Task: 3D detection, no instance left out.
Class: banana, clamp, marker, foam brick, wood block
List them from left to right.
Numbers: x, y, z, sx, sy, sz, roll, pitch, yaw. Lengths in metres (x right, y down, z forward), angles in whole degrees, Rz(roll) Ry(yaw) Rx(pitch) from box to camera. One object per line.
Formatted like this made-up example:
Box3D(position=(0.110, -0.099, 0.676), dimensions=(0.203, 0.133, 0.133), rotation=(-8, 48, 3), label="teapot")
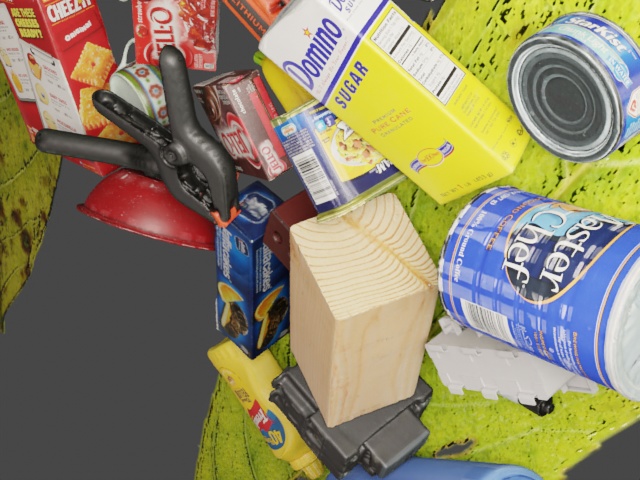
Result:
Box3D(position=(-0.169, -0.082, 1.061), dimensions=(0.210, 0.164, 0.036), rotation=(14, 98, 42), label="clamp")
Box3D(position=(-0.135, -0.086, 0.970), dimensions=(0.120, 0.039, 0.171), rotation=(-7, 114, 44), label="clamp")
Box3D(position=(-0.006, 0.001, 0.963), dimensions=(0.078, 0.051, 0.053), rotation=(47, 151, 17), label="foam brick")
Box3D(position=(0.007, -0.081, 0.877), dimensions=(0.198, 0.037, 0.069), rotation=(59, -179, 0), label="banana")
Box3D(position=(0.032, 0.064, 0.884), dimensions=(0.206, 0.090, 0.091), rotation=(92, 155, -58), label="wood block")
Box3D(position=(0.143, 0.116, 0.883), dimensions=(0.121, 0.020, 0.020), rotation=(24, 139, 45), label="marker")

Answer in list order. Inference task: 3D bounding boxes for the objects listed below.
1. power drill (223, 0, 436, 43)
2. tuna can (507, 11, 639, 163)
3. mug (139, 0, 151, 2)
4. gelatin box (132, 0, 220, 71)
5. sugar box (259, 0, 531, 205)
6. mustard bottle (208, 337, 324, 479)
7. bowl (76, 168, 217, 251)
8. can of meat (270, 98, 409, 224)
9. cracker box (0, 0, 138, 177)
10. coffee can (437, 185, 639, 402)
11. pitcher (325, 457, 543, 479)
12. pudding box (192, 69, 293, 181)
Box3D(position=(0.000, -0.200, 0.739), dimensions=(0.184, 0.057, 0.188), rotation=(50, 150, 5), label="power drill")
Box3D(position=(0.153, -0.089, 0.635), dimensions=(0.086, 0.033, 0.086), rotation=(38, 147, 30), label="tuna can")
Box3D(position=(-0.116, -0.245, 0.844), dimensions=(0.117, 0.081, 0.093), rotation=(28, 141, 42), label="mug")
Box3D(position=(-0.124, -0.189, 0.927), dimensions=(0.089, 0.073, 0.030), rotation=(100, 175, -53), label="gelatin box")
Box3D(position=(0.049, -0.102, 0.714), dimensions=(0.176, 0.048, 0.093), rotation=(37, 154, -13), label="sugar box")
Box3D(position=(-0.053, 0.193, 1.233), dimensions=(0.191, 0.058, 0.096), rotation=(57, 152, -2), label="mustard bottle")
Box3D(position=(-0.171, -0.038, 1.121), dimensions=(0.162, 0.161, 0.055), rotation=(22, 98, 47), label="bowl")
Box3D(position=(0.024, -0.073, 0.786), dimensions=(0.058, 0.102, 0.084), rotation=(-17, 103, 60), label="can of meat")
Box3D(position=(-0.288, -0.193, 1.181), dimensions=(0.164, 0.072, 0.214), rotation=(24, 138, 44), label="cracker box")
Box3D(position=(0.160, 0.030, 0.678), dimensions=(0.141, 0.102, 0.103), rotation=(22, 137, 47), label="coffee can")
Box3D(position=(0.097, 0.261, 0.984), dimensions=(0.145, 0.149, 0.243), rotation=(59, 149, -6), label="pitcher")
Box3D(position=(-0.065, -0.102, 0.936), dimensions=(0.090, 0.039, 0.114), rotation=(65, 167, -16), label="pudding box")
